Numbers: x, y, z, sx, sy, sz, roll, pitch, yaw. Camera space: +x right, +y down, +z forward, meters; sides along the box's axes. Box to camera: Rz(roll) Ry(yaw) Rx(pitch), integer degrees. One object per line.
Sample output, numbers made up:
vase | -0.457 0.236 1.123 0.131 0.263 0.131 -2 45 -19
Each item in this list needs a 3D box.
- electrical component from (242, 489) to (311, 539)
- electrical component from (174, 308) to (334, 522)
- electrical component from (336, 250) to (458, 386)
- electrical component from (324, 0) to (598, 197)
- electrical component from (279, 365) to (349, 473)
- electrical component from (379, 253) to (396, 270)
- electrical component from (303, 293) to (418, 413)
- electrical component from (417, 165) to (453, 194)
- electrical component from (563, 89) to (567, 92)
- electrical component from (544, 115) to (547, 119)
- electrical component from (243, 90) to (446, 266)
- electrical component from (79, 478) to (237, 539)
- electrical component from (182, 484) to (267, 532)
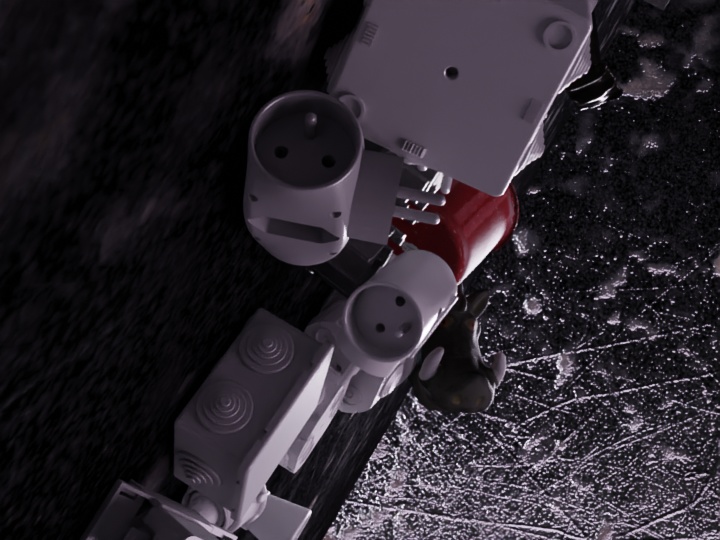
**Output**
electrical component | -0.077 0.191 0.842 0.044 0.065 0.044 -58 172 -13
electrical component | -0.062 0.080 0.598 0.099 0.048 0.099 -55 171 -30
electrical component | 0.014 0.032 0.591 0.079 0.044 0.077 -55 174 21
electrical component | 0.040 -0.088 0.444 0.048 0.100 0.099 -71 -174 -60
electrical component | -0.047 0.092 0.726 0.080 0.051 0.080 -58 172 -13
electrical component | 0.000 0.000 0.695 0.040 0.046 0.040 -57 171 -14
electrical component | -0.003 0.058 0.773 0.051 0.080 0.080 -41 160 -50
electrical component | 0.043 -0.074 0.519 0.043 0.077 0.079 -12 -129 39
electrical component | 0.132 -0.163 0.818 0.065 0.077 0.047 -63 172 27
electrical component | 0.088 -0.115 0.709 0.047 0.077 0.065 -57 172 -19
electrical component | -0.005 -0.032 0.440 0.077 0.079 0.043 99 3 -69
electrical component | -0.092 0.139 0.523 0.081 0.064 0.042 37 79 -39
electrical component | -0.092 0.148 0.679 0.062 0.048 0.048 -30 150 -60
